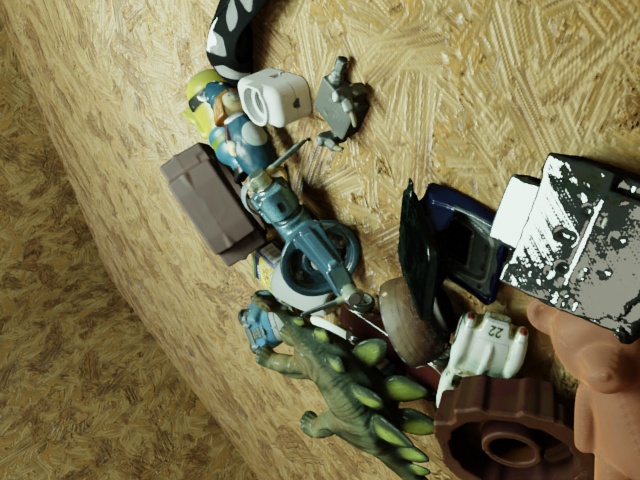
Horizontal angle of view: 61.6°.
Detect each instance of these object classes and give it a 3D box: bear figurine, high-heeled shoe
[{"bbox_3d":[0.255,0.135,0.446,0.120,0.132,0.195,-20,106,32],"label":"bear figurine"},{"bbox_3d":[-0.074,-0.275,0.670,0.145,0.086,0.248,11,156,15],"label":"high-heeled shoe"}]

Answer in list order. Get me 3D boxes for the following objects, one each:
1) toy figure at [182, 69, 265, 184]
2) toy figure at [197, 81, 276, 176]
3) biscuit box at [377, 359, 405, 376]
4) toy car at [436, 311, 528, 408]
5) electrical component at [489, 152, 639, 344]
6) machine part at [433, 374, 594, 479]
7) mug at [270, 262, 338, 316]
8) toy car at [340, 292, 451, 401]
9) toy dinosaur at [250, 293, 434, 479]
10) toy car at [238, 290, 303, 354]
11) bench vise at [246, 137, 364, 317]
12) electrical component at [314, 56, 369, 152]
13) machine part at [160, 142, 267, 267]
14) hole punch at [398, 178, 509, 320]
[{"bbox_3d":[-0.143,-0.181,0.837,0.089,0.082,0.180,-41,74,44],"label":"toy figure"},{"bbox_3d":[-0.116,-0.166,0.773,0.058,0.064,0.154,-30,89,26],"label":"toy figure"},{"bbox_3d":[0.094,0.258,0.903,0.059,0.063,0.202,41,147,33],"label":"biscuit box"},{"bbox_3d":[0.184,0.152,0.625,0.074,0.056,0.201,16,139,14],"label":"toy car"},{"bbox_3d":[0.203,-0.002,0.415,0.134,0.058,0.114,30,112,41],"label":"electrical component"},{"bbox_3d":[0.214,0.218,0.593,0.180,0.056,0.179,14,134,15],"label":"machine part"},{"bbox_3d":[-0.018,0.090,0.904,0.107,0.081,0.109,26,136,34],"label":"mug"},{"bbox_3d":[0.110,0.147,0.773,0.202,0.053,0.089,31,138,35],"label":"toy car"},{"bbox_3d":[0.060,0.242,0.769,0.199,0.105,0.470,-12,122,49],"label":"toy dinosaur"},{"bbox_3d":[-0.083,0.149,1.037,0.103,0.161,0.109,-18,95,18],"label":"toy car"},{"bbox_3d":[-0.011,0.003,0.735,0.241,0.129,0.223,50,165,56],"label":"bench vise"},{"bbox_3d":[0.022,-0.151,0.626,0.078,0.045,0.102,53,153,7],"label":"electrical component"},{"bbox_3d":[-0.174,-0.065,0.918,0.201,0.087,0.201,58,179,-10],"label":"machine part"},{"bbox_3d":[0.136,0.008,0.574,0.116,0.092,0.142,-105,6,-47],"label":"hole punch"}]
